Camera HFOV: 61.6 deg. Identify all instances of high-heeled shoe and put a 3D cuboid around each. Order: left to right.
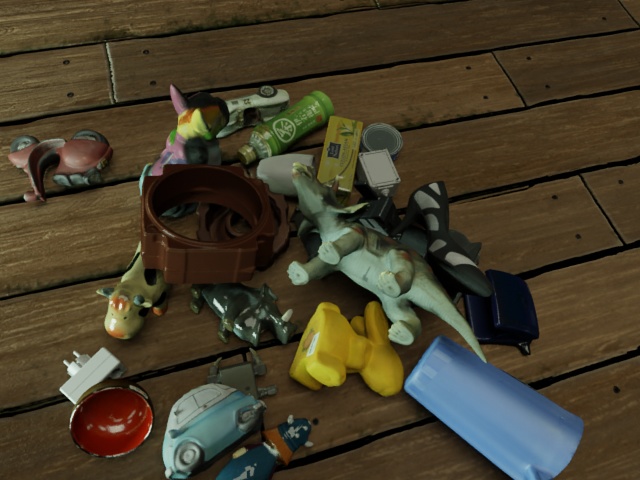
[{"bbox_3d":[0.226,-0.010,0.887,0.145,0.086,0.249,-40,47,-11],"label":"high-heeled shoe"}]

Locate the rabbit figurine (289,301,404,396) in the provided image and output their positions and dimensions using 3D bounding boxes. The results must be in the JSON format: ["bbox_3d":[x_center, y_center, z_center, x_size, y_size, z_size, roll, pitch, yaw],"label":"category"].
[{"bbox_3d":[0.057,0.182,0.859,0.173,0.122,0.162,27,51,-8],"label":"rabbit figurine"}]

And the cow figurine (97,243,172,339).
[{"bbox_3d":[-0.280,0.067,0.858,0.086,0.127,0.195,15,58,5],"label":"cow figurine"}]

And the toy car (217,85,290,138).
[{"bbox_3d":[-0.156,-0.256,1.083,0.202,0.073,0.056,-19,64,-16],"label":"toy car"}]

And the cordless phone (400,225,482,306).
[{"bbox_3d":[0.184,0.033,0.972,0.184,0.088,0.146,25,61,20],"label":"cordless phone"}]

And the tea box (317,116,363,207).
[{"bbox_3d":[0.033,-0.140,1.027,0.068,0.098,0.169,11,59,-1],"label":"tea box"}]

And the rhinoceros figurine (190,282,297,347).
[{"bbox_3d":[-0.127,0.112,0.887,0.190,0.073,0.112,34,52,14],"label":"rhinoceros figurine"}]

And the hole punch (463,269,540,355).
[{"bbox_3d":[0.322,0.117,0.926,0.116,0.092,0.142,4,57,-9],"label":"hole punch"}]

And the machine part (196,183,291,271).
[{"bbox_3d":[-0.137,-0.025,0.967,0.179,0.056,0.179,2,60,-4],"label":"machine part"}]

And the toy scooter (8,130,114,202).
[{"bbox_3d":[-0.474,-0.130,0.975,0.184,0.075,0.135,-3,61,-5],"label":"toy scooter"}]

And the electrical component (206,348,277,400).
[{"bbox_3d":[-0.126,0.217,0.842,0.102,0.045,0.078,-17,92,-13],"label":"electrical component"}]

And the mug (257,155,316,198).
[{"bbox_3d":[-0.063,-0.131,1.025,0.107,0.080,0.109,3,49,3],"label":"mug"}]

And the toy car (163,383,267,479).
[{"bbox_3d":[-0.160,0.259,0.766,0.162,0.109,0.103,-35,73,-12],"label":"toy car"}]

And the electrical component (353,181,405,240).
[{"bbox_3d":[0.098,-0.051,0.964,0.075,0.119,0.048,4,58,44],"label":"electrical component"}]

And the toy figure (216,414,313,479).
[{"bbox_3d":[-0.079,0.312,0.783,0.154,0.064,0.058,-34,32,-27],"label":"toy figure"}]

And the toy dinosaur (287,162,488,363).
[{"bbox_3d":[0.097,0.038,0.856,0.405,0.131,0.192,35,39,11],"label":"toy dinosaur"}]

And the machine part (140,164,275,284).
[{"bbox_3d":[-0.180,-0.032,0.854,0.201,0.087,0.201,0,48,-18],"label":"machine part"}]

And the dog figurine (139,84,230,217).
[{"bbox_3d":[-0.240,-0.158,0.937,0.191,0.219,0.109,-35,67,-23],"label":"dog figurine"}]

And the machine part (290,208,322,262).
[{"bbox_3d":[-0.002,-0.003,0.982,0.084,0.039,0.139,-29,70,-11],"label":"machine part"}]
